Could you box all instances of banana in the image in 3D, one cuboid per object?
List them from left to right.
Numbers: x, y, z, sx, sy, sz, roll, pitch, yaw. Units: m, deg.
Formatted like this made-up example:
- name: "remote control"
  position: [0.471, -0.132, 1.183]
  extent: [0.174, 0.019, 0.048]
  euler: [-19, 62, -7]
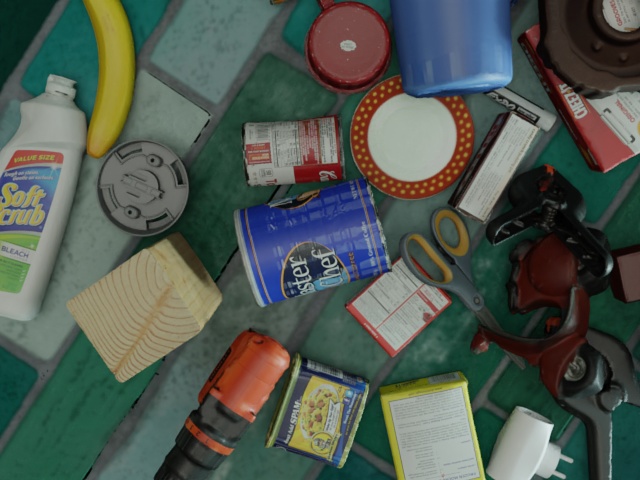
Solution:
- name: "banana"
  position: [-0.222, -0.185, 1.095]
  extent: [0.069, 0.037, 0.198]
  euler: [-12, 98, -25]

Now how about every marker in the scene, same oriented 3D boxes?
- name: "marker"
  position: [0.189, -0.151, 1.107]
  extent: [0.121, 0.020, 0.020]
  euler: [30, 95, -1]

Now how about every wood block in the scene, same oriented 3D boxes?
- name: "wood block"
  position: [-0.163, 0.059, 1.038]
  extent: [0.091, 0.206, 0.090]
  euler: [-33, 94, 3]

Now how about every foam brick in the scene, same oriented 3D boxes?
- name: "foam brick"
  position: [0.341, 0.031, 1.104]
  extent: [0.078, 0.053, 0.051]
  euler: [-13, 94, 2]

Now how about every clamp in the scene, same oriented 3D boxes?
- name: "clamp"
  position: [0.232, -0.022, 1.043]
  extent: [0.120, 0.171, 0.039]
  euler: [27, 125, 5]
- name: "clamp"
  position: [0.313, 0.163, 1.123]
  extent: [0.164, 0.036, 0.210]
  euler: [-29, 91, -6]

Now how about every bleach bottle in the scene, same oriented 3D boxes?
- name: "bleach bottle"
  position: [-0.307, -0.049, 1.105]
  extent: [0.102, 0.068, 0.251]
  euler: [16, 93, -1]

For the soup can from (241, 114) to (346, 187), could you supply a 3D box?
- name: "soup can"
  position: [-0.026, -0.091, 1.092]
  extent: [0.102, 0.068, 0.068]
  euler: [-4, 95, 2]

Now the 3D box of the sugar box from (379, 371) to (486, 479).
- name: "sugar box"
  position: [0.124, 0.235, 1.129]
  extent: [0.093, 0.048, 0.176]
  euler: [-11, 98, 2]

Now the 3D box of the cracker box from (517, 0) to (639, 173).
- name: "cracker box"
  position: [0.333, -0.190, 1.076]
  extent: [0.214, 0.072, 0.164]
  euler: [-30, 92, 4]

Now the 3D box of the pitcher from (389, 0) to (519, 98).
- name: "pitcher"
  position: [0.133, -0.266, 1.041]
  extent: [0.149, 0.144, 0.243]
  euler: [-5, 93, 18]

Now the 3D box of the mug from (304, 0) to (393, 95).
- name: "mug"
  position: [0.024, -0.206, 1.074]
  extent: [0.093, 0.081, 0.117]
  euler: [-24, 94, 3]

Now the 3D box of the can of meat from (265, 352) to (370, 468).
- name: "can of meat"
  position: [-0.002, 0.180, 1.121]
  extent: [0.084, 0.057, 0.102]
  euler: [19, 95, -3]

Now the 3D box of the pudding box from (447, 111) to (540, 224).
- name: "pudding box"
  position: [0.174, -0.074, 1.078]
  extent: [0.039, 0.090, 0.113]
  euler: [28, 95, 0]

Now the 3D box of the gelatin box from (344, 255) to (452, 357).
- name: "gelatin box"
  position: [0.082, 0.066, 1.122]
  extent: [0.089, 0.030, 0.073]
  euler: [-43, 93, 1]

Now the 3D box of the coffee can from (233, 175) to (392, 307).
- name: "coffee can"
  position: [-0.007, 0.001, 1.082]
  extent: [0.140, 0.103, 0.103]
  euler: [-15, 94, 2]

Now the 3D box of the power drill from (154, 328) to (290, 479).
- name: "power drill"
  position: [-0.093, 0.165, 1.056]
  extent: [0.057, 0.187, 0.184]
  euler: [37, 93, -4]

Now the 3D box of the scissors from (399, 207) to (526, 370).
- name: "scissors"
  position: [0.163, 0.044, 1.122]
  extent: [0.201, 0.016, 0.096]
  euler: [38, 63, -22]
